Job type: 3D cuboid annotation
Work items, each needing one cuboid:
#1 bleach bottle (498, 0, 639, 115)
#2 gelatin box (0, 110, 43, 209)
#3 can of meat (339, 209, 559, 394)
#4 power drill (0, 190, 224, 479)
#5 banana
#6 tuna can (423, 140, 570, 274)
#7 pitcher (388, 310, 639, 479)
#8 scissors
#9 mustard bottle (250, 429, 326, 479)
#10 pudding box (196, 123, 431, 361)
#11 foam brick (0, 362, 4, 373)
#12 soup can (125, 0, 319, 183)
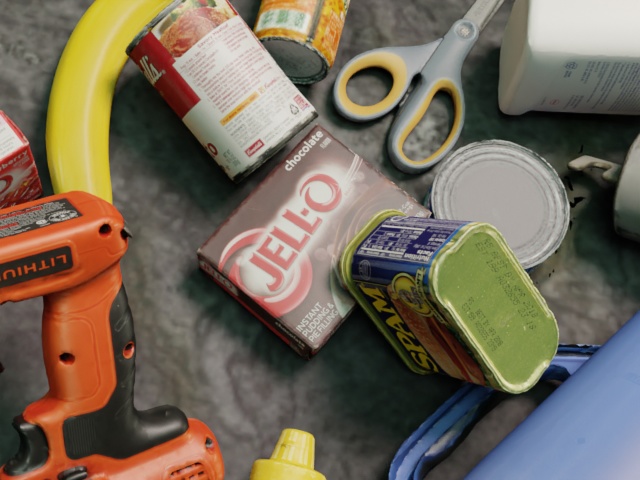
[{"bbox_3d":[0.244,-0.110,0.661,0.251,0.102,0.068,6,72,0],"label":"bleach bottle"},{"bbox_3d":[-0.203,-0.025,0.600,0.089,0.073,0.030,-37,79,-18],"label":"gelatin box"},{"bbox_3d":[0.072,0.033,0.585,0.057,0.084,0.102,-46,115,-20],"label":"can of meat"},{"bbox_3d":[-0.147,0.081,0.525,0.184,0.057,0.188,-20,117,-24],"label":"power drill"},{"bbox_3d":[-0.129,-0.093,0.654,0.069,0.037,0.197,19,69,0],"label":"banana"},{"bbox_3d":[0.107,-0.016,0.657,0.086,0.034,0.086,2,70,-6],"label":"tuna can"},{"bbox_3d":[0.164,0.115,0.574,0.242,0.145,0.149,-41,95,-22],"label":"pitcher"},{"bbox_3d":[0.074,-0.136,0.707,0.096,0.016,0.201,21,69,0],"label":"scissors"},{"bbox_3d":[-0.032,0.192,0.548,0.096,0.058,0.191,7,67,17],"label":"mustard bottle"},{"bbox_3d":[-0.004,0.001,0.634,0.090,0.039,0.113,39,70,8],"label":"pudding box"},{"bbox_3d":[-0.209,0.056,0.568,0.053,0.078,0.051,-34,79,-17],"label":"foam brick"},{"bbox_3d":[-0.057,-0.093,0.634,0.068,0.069,0.102,-41,96,-19],"label":"soup can"}]
